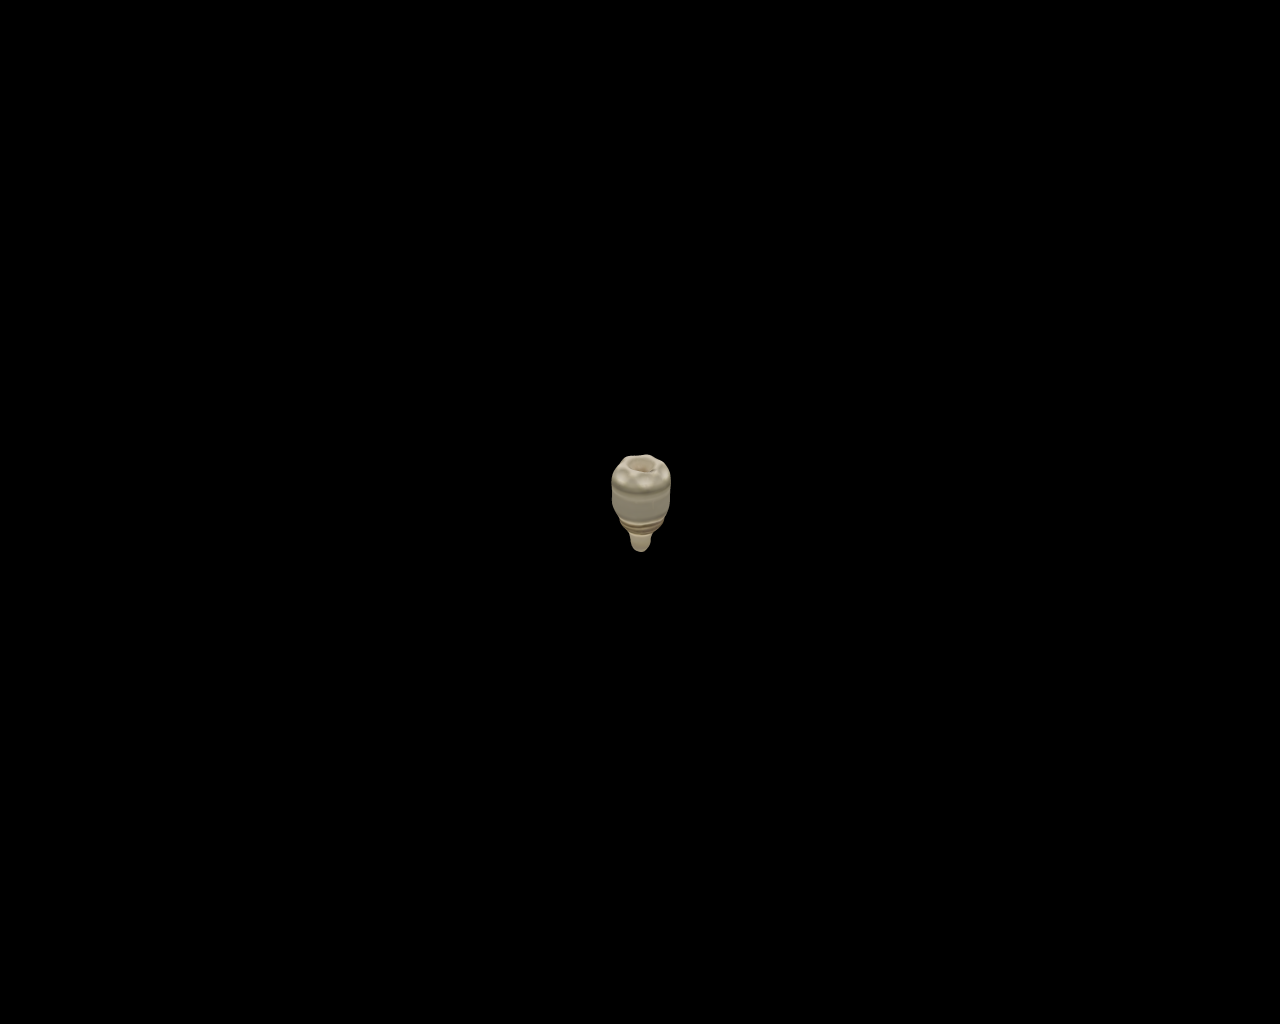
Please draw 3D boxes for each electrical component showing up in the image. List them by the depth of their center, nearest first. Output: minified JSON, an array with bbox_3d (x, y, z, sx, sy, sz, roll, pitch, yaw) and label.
[{"bbox_3d":[0.001,-0.003,0.650,0.035,0.061,0.035,0,29,0],"label":"electrical component"}]
